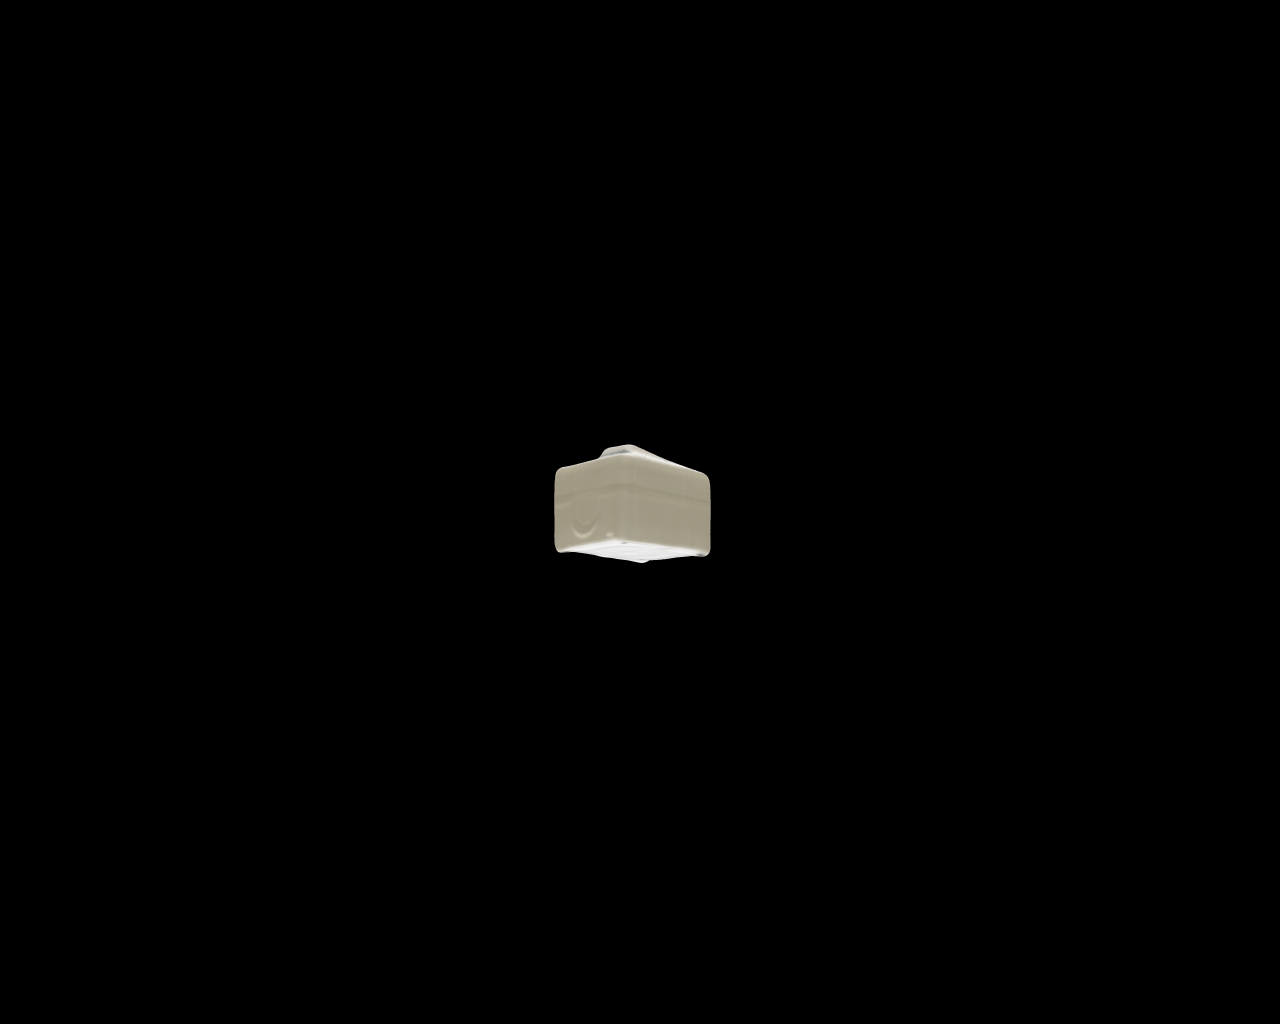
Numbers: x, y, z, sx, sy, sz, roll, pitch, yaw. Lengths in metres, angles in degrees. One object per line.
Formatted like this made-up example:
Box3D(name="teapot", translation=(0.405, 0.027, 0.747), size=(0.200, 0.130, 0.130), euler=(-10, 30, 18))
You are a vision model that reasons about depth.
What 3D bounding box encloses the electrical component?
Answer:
Box3D(name="electrical component", translation=(0.001, -0.003, 0.650), size=(0.061, 0.061, 0.096), euler=(-10, -14, 42))
